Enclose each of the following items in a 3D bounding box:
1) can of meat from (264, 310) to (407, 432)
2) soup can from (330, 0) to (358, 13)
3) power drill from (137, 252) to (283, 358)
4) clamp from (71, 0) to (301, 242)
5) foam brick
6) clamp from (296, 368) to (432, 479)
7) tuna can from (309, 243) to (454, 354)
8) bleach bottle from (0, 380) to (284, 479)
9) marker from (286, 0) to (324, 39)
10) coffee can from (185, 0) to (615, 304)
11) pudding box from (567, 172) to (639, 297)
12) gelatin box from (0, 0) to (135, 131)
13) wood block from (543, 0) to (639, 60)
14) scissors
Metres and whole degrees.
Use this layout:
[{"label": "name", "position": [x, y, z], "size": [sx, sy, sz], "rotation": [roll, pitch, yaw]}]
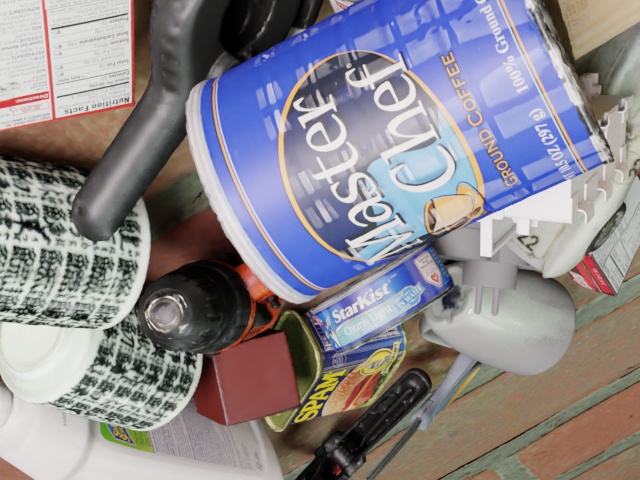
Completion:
[{"label": "can of meat", "position": [0.007, 0.090, 0.789], "size": [0.083, 0.057, 0.102], "rotation": [-8, 145, -32]}, {"label": "soup can", "position": [0.044, -0.109, 0.507], "size": [0.068, 0.068, 0.102], "rotation": [-29, 149, 4]}, {"label": "power drill", "position": [-0.004, 0.001, 0.596], "size": [0.188, 0.057, 0.184], "rotation": [-31, 176, 8]}, {"label": "clamp", "position": [-0.057, -0.073, 0.481], "size": [0.120, 0.039, 0.172], "rotation": [-35, 148, -44]}, {"label": "foam brick", "position": [-0.054, 0.089, 0.710], "size": [0.052, 0.051, 0.078], "rotation": [-12, -177, -22]}, {"label": "clamp", "position": [0.025, 0.175, 0.898], "size": [0.164, 0.036, 0.210], "rotation": [-42, 172, -7]}, {"label": "tuna can", "position": [0.038, 0.035, 0.652], "size": [0.086, 0.034, 0.086], "rotation": [-31, 179, -1]}, {"label": "bleach bottle", "position": [-0.133, 0.130, 0.721], "size": [0.068, 0.103, 0.250], "rotation": [-45, 139, 15]}, {"label": "marker", "position": [-0.017, -0.087, 0.541], "size": [0.020, 0.020, 0.121], "rotation": [-12, 146, -23]}, {"label": "coffee can", "position": [0.032, -0.048, 0.432], "size": [0.140, 0.103, 0.102], "rotation": [-25, 150, 17]}, {"label": "pudding box", "position": [0.198, -0.028, 0.718], "size": [0.113, 0.039, 0.090], "rotation": [-61, 148, -8]}, {"label": "gelatin box", "position": [-0.118, -0.089, 0.454], "size": [0.073, 0.030, 0.089], "rotation": [-15, 148, -20]}, {"label": "wood block", "position": [0.174, -0.184, 0.469], "size": [0.206, 0.091, 0.090], "rotation": [-31, 150, 7]}, {"label": "scissors", "position": [0.095, 0.128, 0.870], "size": [0.201, 0.016, 0.096], "rotation": [-28, 149, -58]}]
